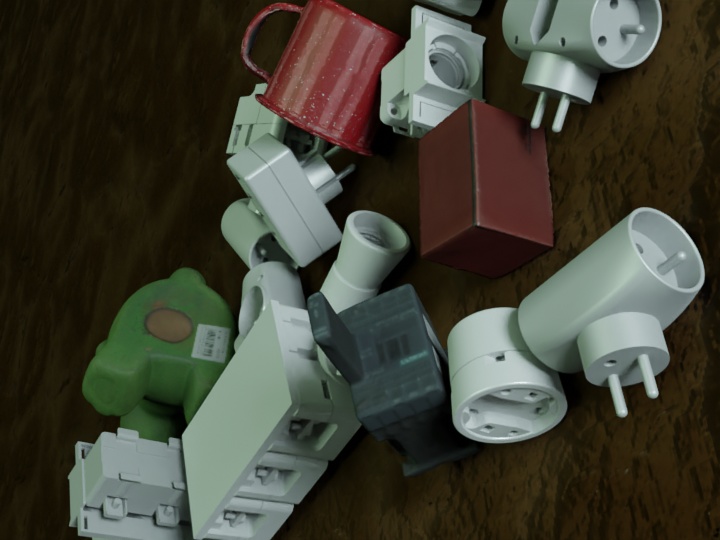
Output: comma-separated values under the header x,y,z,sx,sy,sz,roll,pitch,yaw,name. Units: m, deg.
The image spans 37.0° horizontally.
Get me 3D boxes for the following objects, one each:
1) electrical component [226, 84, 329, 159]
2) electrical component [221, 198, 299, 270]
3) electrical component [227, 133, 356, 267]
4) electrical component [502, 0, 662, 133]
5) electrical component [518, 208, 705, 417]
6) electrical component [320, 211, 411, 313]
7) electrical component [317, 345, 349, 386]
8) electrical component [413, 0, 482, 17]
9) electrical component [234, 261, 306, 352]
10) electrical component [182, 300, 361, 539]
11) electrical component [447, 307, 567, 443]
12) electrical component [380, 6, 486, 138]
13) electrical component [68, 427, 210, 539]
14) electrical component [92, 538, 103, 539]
x,y,z,sx,sy,sz,roll,pitch,yaw,name
-0.062,-0.112,0.848,0.089,0.050,0.055,13,88,62,electrical component
-0.070,-0.040,0.835,0.077,0.044,0.079,44,115,58,electrical component
-0.038,-0.061,0.767,0.076,0.083,0.047,-36,31,-7,electrical component
0.107,-0.109,0.551,0.077,0.043,0.079,26,100,61,electrical component
0.114,0.025,0.476,0.077,0.043,0.079,-45,41,43,electrical component
0.000,0.000,0.696,0.065,0.044,0.044,-63,31,31,electrical component
0.006,0.049,0.657,0.055,0.048,0.066,1,78,53,electrical component
0.046,-0.197,0.686,0.089,0.056,0.050,41,113,59,electrical component
-0.068,0.048,0.791,0.079,0.044,0.077,-55,34,33,electrical component
-0.059,0.107,0.729,0.150,0.062,0.089,-55,35,33,electrical component
0.071,0.051,0.532,0.055,0.055,0.047,-48,35,40,electrical component
0.043,-0.117,0.670,0.064,0.042,0.081,-30,51,55,electrical component
-0.146,0.162,0.796,0.063,0.121,0.078,-53,35,31,electrical component
-0.179,0.232,0.891,0.078,0.057,0.113,-63,31,23,electrical component
